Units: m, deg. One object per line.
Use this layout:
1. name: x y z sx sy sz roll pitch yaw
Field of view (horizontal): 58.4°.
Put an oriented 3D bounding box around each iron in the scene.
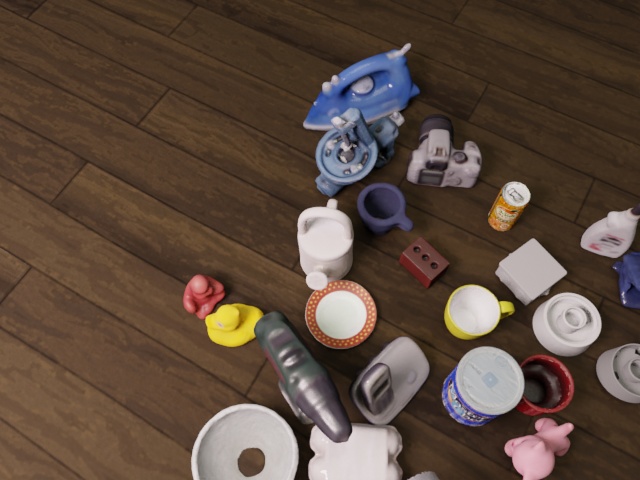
1. iron: 0.081 -0.321 1.195 0.258 0.141 0.118 -24 66 -10

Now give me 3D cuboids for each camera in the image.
1. camera: 0.251 -0.187 1.151 0.143 0.101 0.137 6 65 4

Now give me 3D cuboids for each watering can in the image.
1. watering can: 0.012 0.004 1.015 0.101 0.194 0.172 -12 65 -4

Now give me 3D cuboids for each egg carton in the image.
1. egg carton: 0.057 0.351 0.920 0.150 0.069 0.107 2 65 2

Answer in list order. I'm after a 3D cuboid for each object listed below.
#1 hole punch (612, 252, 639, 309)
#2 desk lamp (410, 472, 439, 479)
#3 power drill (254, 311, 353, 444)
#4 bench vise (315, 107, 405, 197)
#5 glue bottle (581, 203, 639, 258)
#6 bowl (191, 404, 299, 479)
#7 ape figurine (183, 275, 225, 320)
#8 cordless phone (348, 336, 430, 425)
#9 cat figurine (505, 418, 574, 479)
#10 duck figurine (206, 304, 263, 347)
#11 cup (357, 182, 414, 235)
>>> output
1. hole punch: 0.600 0.067 1.030 0.108 0.091 0.101 5 65 4
2. desk lamp: 0.156 0.439 0.797 0.118 0.213 0.203 -29 67 -11
3. power drill: -0.022 0.226 0.904 0.076 0.208 0.229 -32 68 -13
4. bench vise: 0.070 -0.202 1.096 0.121 0.220 0.208 30 69 14
5. glue bottle: 0.537 -0.023 1.028 0.078 0.173 0.037 15 66 8
6. bowl: -0.116 0.353 0.920 0.167 0.075 0.167 0 65 1
7. ape figurine: -0.213 0.092 1.035 0.078 0.092 0.076 -13 65 -4
8. cordless phone: 0.115 0.215 0.919 0.094 0.185 0.148 38 71 17
9. cat figurine: 0.346 0.329 0.898 0.128 0.118 0.067 -32 68 -13
10. duck figurine: -0.153 0.142 1.014 0.104 0.086 0.077 -11 65 -4
11. cup: 0.126 -0.042 1.089 0.117 0.095 0.092 37 71 17
